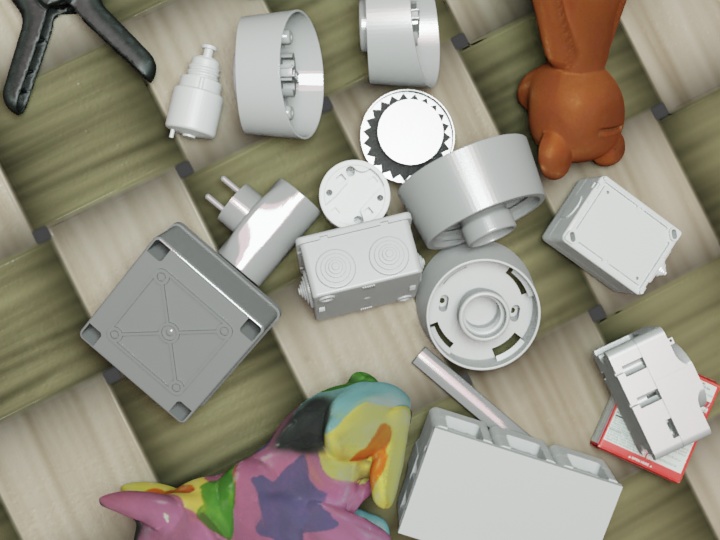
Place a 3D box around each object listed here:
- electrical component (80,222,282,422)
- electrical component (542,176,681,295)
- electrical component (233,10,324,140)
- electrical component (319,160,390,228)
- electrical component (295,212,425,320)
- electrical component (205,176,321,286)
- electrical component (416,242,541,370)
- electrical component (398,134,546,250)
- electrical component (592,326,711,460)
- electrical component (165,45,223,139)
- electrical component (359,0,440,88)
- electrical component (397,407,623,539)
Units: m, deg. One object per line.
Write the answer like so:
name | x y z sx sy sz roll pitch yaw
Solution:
electrical component | -0.136 0.040 0.820 0.109 0.056 0.108 41 108 -2
electrical component | 0.204 -0.024 0.864 0.096 0.061 0.061 34 86 -10
electrical component | -0.064 -0.150 0.832 0.064 0.099 0.099 -1 88 3
electrical component | -0.006 -0.057 0.854 0.055 0.047 0.055 0 88 -4
electrical component | 0.000 0.000 0.828 0.100 0.099 0.048 -14 76 -4
electrical component | -0.085 -0.041 0.850 0.079 0.043 0.077 40 86 0
electrical component | 0.096 0.029 0.861 0.099 0.064 0.099 0 101 -2
electrical component | 0.090 -0.052 0.826 0.108 0.108 0.060 -21 79 -4
electrical component | 0.228 0.092 0.831 0.056 0.050 0.089 -25 88 -2
electrical component | -0.128 -0.139 0.853 0.040 0.040 0.078 13 87 -3
electrical component | 0.032 -0.191 0.840 0.064 0.099 0.099 -2 88 2
electrical component | 0.113 0.175 0.840 0.150 0.061 0.089 18 100 -3
